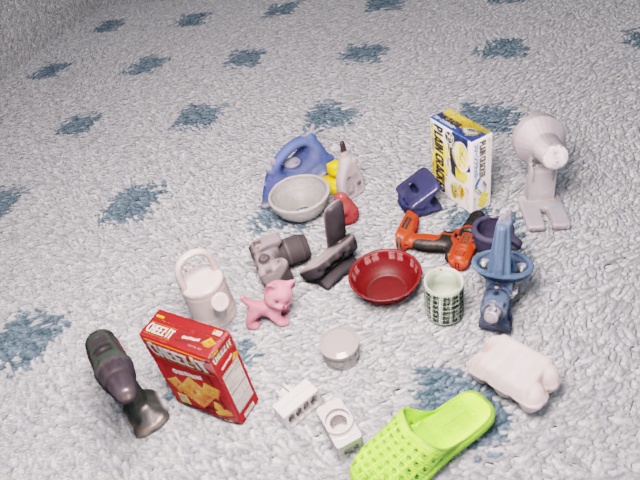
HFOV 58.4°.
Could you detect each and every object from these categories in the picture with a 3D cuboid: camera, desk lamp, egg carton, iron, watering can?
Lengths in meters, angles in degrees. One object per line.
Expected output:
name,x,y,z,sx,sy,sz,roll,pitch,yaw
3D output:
camera,-0.089,0.038,1.349,0.137,0.101,0.143,-20,41,-8
desk lamp,0.522,-0.163,1.332,0.118,0.214,0.203,-6,41,8
egg carton,0.350,0.239,1.033,0.149,0.069,0.107,27,55,37
iron,-0.082,-0.209,1.594,0.118,0.142,0.259,26,54,36
watering can,-0.249,0.101,1.247,0.172,0.194,0.101,16,49,29

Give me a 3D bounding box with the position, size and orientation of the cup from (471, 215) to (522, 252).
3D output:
cup,0.391,0.011,1.261,0.092,0.095,0.117,-37,46,-25

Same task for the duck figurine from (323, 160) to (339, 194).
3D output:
duck figurine,0.039,-0.179,1.571,0.104,0.086,0.077,-6,41,8

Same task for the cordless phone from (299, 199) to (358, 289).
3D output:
cordless phone,0.012,0.005,1.296,0.093,0.185,0.148,25,54,36

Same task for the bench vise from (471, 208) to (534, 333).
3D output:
bench vise,0.362,0.061,1.116,0.121,0.220,0.207,-5,41,9

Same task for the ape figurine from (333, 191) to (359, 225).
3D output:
ape figurine,0.058,-0.085,1.456,0.076,0.092,0.078,12,47,26

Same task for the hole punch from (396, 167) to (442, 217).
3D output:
hole punch,0.247,-0.117,1.445,0.101,0.091,0.108,-19,41,-7

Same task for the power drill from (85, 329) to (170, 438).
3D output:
power drill,-0.361,0.274,1.071,0.076,0.209,0.228,-33,45,-21

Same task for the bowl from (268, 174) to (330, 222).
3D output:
bowl,-0.049,-0.099,1.513,0.167,0.075,0.167,-7,41,7

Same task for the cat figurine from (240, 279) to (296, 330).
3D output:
cat figurine,-0.109,0.129,1.238,0.127,0.118,0.067,-9,41,5

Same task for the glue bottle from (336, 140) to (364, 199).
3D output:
glue bottle,0.072,-0.187,1.505,0.078,0.173,0.037,-32,44,-21
